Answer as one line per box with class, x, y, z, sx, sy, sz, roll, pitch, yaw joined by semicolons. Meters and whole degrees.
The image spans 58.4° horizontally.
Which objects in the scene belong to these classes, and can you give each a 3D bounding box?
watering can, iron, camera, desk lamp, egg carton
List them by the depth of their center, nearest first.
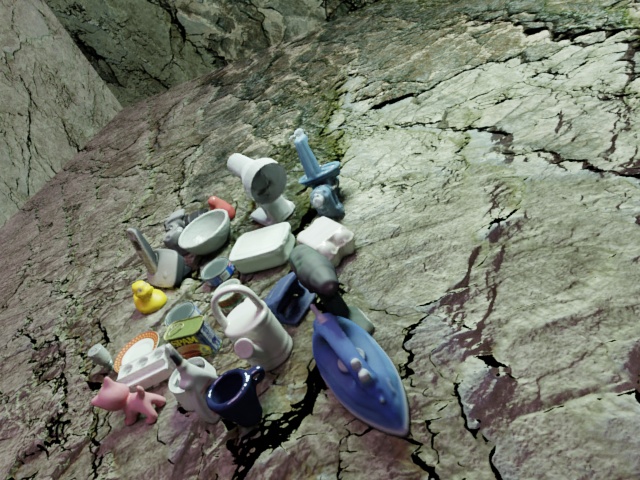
iron;0.058;0.207;0.962;0.119;0.142;0.257;-36;31;-7
watering can;-0.139;0.169;1.136;0.101;0.194;0.172;-37;32;-9
egg carton;0.012;0.005;1.357;0.107;0.070;0.149;-40;32;-15
desk lamp;-0.161;-0.139;1.570;0.118;0.214;0.202;-43;33;-18
camera;-0.402;-0.041;1.749;0.136;0.101;0.143;-23;32;13

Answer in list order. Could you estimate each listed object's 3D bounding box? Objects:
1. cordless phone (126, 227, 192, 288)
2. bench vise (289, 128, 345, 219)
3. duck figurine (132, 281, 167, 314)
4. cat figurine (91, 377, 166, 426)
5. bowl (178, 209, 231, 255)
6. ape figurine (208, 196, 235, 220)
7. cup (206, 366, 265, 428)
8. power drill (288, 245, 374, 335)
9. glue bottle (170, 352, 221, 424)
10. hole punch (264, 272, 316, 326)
cordless phone;-0.460;0.044;1.597;0.147;0.185;0.094;0;43;40
bench vise;-0.001;-0.174;1.475;0.121;0.220;0.207;-30;31;2
duck figurine;-0.480;0.148;1.563;0.104;0.086;0.077;-4;40;37
cat figurine;-0.412;0.334;1.210;0.127;0.118;0.067;-15;35;25
bowl;-0.322;-0.011;1.662;0.167;0.075;0.167;-22;32;15
ape figurine;-0.309;-0.097;1.757;0.076;0.092;0.078;-7;39;35
cup;-0.137;0.291;1.057;0.118;0.095;0.091;-37;32;-9
power drill;0.019;0.102;1.079;0.075;0.209;0.229;-35;31;-6
glue bottle;-0.235;0.272;1.093;0.037;0.173;0.078;-5;40;36
hole punch;-0.082;0.124;1.249;0.100;0.091;0.109;0;43;41
